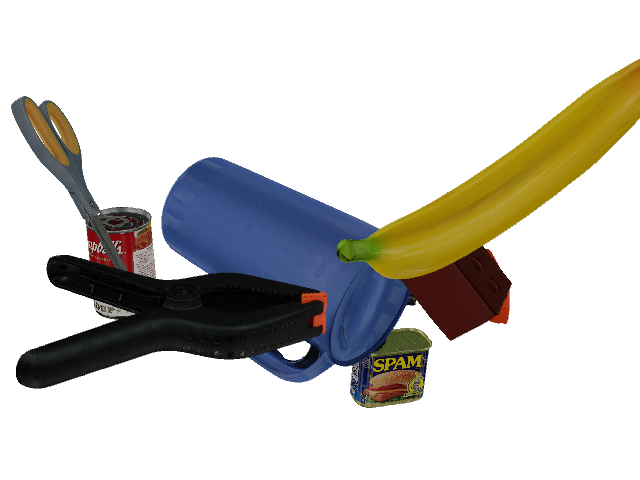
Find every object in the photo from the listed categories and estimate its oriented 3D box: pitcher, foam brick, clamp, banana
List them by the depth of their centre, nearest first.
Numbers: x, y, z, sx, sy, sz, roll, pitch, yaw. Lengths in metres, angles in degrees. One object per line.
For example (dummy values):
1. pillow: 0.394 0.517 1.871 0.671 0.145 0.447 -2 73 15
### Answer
1. banana: 0.102 -0.030 0.583 0.198 0.037 0.069 -33 -12 0
2. clamp: -0.102 0.047 0.746 0.209 0.036 0.165 -3 25 -13
3. foam brick: 0.107 0.030 0.858 0.051 0.078 0.053 -33 11 34
4. pitcher: -0.043 0.019 1.038 0.243 0.145 0.148 28 30 29

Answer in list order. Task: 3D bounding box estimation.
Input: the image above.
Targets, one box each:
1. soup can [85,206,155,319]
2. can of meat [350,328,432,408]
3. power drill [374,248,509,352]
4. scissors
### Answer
1. soup can: -0.209 0.024 1.125 0.068 0.102 0.068 0 23 0
2. can of meat: 0.091 0.168 1.403 0.102 0.084 0.057 -4 25 -19
3. power drill: 0.112 0.063 1.196 0.187 0.057 0.184 -3 28 -3
4. scissors: -0.207 -0.044 0.944 0.016 0.201 0.096 -26 23 10
